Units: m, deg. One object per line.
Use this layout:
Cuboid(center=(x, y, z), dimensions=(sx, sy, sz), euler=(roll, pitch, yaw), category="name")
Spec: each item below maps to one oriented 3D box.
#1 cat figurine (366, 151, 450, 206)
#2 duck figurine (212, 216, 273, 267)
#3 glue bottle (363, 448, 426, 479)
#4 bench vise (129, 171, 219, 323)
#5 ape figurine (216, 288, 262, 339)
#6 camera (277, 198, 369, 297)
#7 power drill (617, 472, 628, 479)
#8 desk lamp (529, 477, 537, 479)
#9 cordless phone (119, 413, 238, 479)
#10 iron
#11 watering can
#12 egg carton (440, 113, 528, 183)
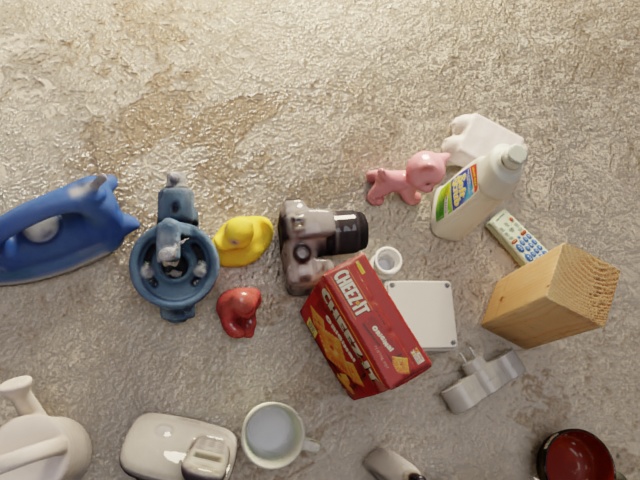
Cuboid(center=(0.147, -0.107, 0.937), dimensions=(0.128, 0.117, 0.067), euler=(-3, 72, -11), category="cat figurine")
Cuboid(center=(-0.119, -0.008, 0.874), dimensions=(0.105, 0.086, 0.077), euler=(-28, 78, -17), category="duck figurine")
Cuboid(center=(0.109, 0.315, 0.758), dimensions=(0.037, 0.173, 0.078), euler=(-41, 82, -19), category="glue bottle")
Cuboid(center=(-0.212, -0.003, 0.785), dimensions=(0.122, 0.219, 0.207), euler=(-18, 75, -15), category="bench vise")
Cuboid(center=(-0.115, 0.099, 0.835), dimensions=(0.076, 0.092, 0.078), euler=(43, 70, 6), category="ape figurine")
Cuboid(center=(0.008, 0.003, 0.884), dimensions=(0.137, 0.100, 0.143), euler=(-5, 72, -11), category="camera")
Cuboid(center=(0.476, 0.375, 0.783), dimensions=(0.076, 0.208, 0.229), euler=(-42, 82, -19), category="power drill")
Cuboid(center=(0.306, 0.404, 0.741), dimensions=(0.203, 0.213, 0.118), euler=(31, 69, 2), category="desk lamp")
Cuboid(center=(-0.178, 0.270, 0.717), dimensions=(0.147, 0.185, 0.094), euler=(12, 70, -5), category="cordless phone")
Cuboid(center=(-0.395, -0.016, 0.798), dimensions=(0.259, 0.141, 0.118), euler=(-28, 78, -17), category="iron")
Cuboid(center=(-0.350, 0.255, 0.687), dimensions=(0.101, 0.194, 0.173), euler=(-36, 81, -19), category="watering can")
Cuboid(center=(0.288, -0.153, 1.003), dimensions=(0.150, 0.069, 0.107), euler=(27, 69, 0), category="egg carton")
